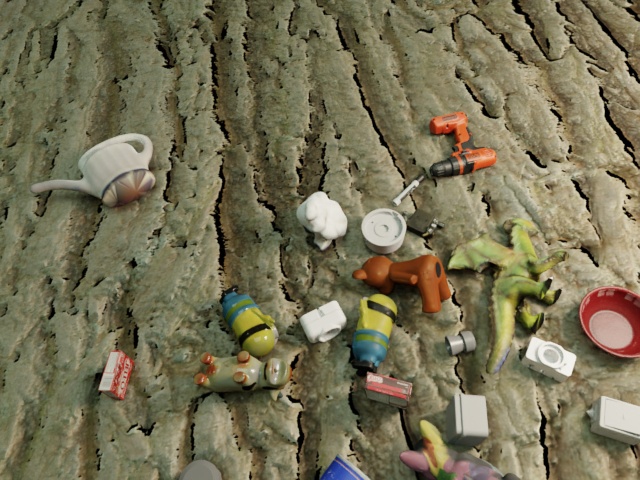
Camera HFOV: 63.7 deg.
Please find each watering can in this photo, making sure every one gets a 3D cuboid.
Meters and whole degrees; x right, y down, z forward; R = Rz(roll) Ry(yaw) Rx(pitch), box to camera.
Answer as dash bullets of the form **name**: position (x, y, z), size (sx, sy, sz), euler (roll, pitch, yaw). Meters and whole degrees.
- **watering can**: position (-0.614, -0.174, 1.445), size (0.351, 0.102, 0.227), euler (-35, 61, -17)

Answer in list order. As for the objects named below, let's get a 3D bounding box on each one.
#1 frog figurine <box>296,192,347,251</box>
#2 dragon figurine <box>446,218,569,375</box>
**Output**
- **frog figurine**: position (0.004, -0.064, 1.272), size (0.123, 0.156, 0.140), euler (-10, 57, -1)
- **dragon figurine**: position (0.404, 0.090, 1.177), size (0.245, 0.119, 0.416), euler (28, 60, 37)
